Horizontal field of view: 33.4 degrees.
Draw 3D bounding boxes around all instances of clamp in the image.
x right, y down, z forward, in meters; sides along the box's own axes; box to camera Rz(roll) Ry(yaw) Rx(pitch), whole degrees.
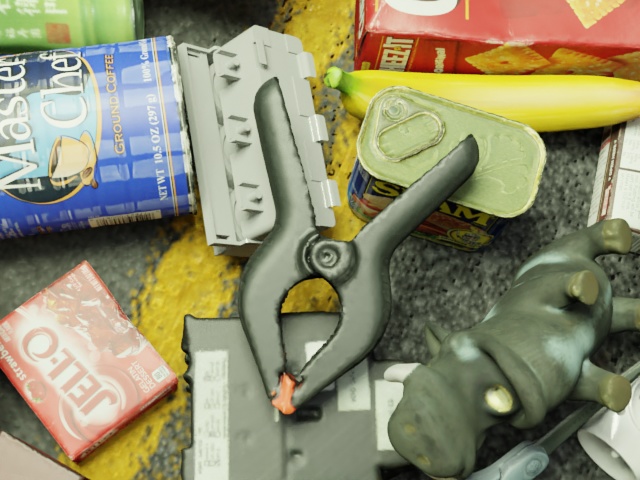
[{"bbox_3d":[-0.004,0.001,0.552,0.120,0.039,0.171,25,83,9],"label":"clamp"}]

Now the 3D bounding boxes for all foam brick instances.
[{"bbox_3d":[-0.163,0.148,0.560,0.051,0.053,0.078,30,74,4],"label":"foam brick"}]

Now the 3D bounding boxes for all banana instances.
[{"bbox_3d":[0.097,-0.082,0.643,0.197,0.069,0.037,1,97,-5],"label":"banana"}]

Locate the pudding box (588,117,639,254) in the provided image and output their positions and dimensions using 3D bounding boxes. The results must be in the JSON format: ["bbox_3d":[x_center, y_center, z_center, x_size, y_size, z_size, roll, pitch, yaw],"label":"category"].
[{"bbox_3d":[0.228,-0.032,0.655,0.113,0.039,0.090,15,73,-3],"label":"pudding box"}]

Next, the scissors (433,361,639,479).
[{"bbox_3d":[0.108,0.137,0.579,0.201,0.096,0.016,-24,34,-16],"label":"scissors"}]

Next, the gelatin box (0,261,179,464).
[{"bbox_3d":[-0.134,0.068,0.598,0.073,0.030,0.089,-37,80,-14],"label":"gelatin box"}]

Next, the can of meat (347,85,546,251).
[{"bbox_3d":[0.068,-0.037,0.618,0.102,0.084,0.057,17,73,0],"label":"can of meat"}]

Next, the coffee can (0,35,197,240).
[{"bbox_3d":[-0.145,-0.055,0.595,0.140,0.103,0.103,-8,74,-7],"label":"coffee can"}]

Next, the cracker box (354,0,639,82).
[{"bbox_3d":[0.132,-0.184,0.674,0.213,0.072,0.164,3,73,-3],"label":"cracker box"}]
